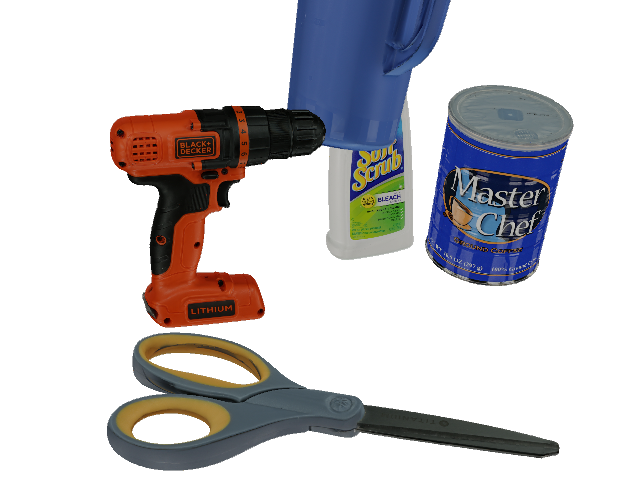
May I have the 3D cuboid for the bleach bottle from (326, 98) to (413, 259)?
[{"bbox_3d":[0.049,-0.108,1.180,0.102,0.251,0.068,-10,24,-11],"label":"bleach bottle"}]

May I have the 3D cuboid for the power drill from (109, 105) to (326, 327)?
[{"bbox_3d":[-0.086,-0.024,0.922,0.184,0.188,0.057,-5,19,-15],"label":"power drill"}]

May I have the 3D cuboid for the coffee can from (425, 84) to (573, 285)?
[{"bbox_3d":[0.150,-0.047,0.911,0.103,0.140,0.103,4,35,-3],"label":"coffee can"}]

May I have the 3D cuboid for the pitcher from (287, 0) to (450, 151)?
[{"bbox_3d":[0.044,-0.209,0.990,0.145,0.243,0.149,10,16,3],"label":"pitcher"}]

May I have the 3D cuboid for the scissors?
[{"bbox_3d":[-0.006,0.085,0.469,0.202,0.016,0.096,16,33,23],"label":"scissors"}]
